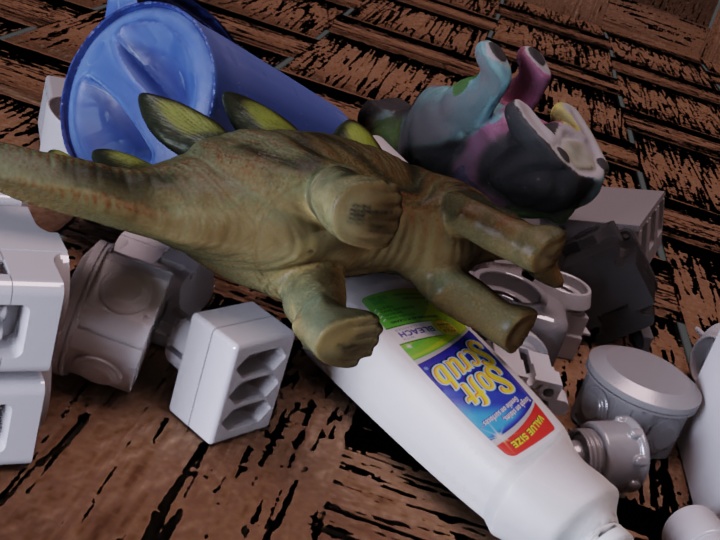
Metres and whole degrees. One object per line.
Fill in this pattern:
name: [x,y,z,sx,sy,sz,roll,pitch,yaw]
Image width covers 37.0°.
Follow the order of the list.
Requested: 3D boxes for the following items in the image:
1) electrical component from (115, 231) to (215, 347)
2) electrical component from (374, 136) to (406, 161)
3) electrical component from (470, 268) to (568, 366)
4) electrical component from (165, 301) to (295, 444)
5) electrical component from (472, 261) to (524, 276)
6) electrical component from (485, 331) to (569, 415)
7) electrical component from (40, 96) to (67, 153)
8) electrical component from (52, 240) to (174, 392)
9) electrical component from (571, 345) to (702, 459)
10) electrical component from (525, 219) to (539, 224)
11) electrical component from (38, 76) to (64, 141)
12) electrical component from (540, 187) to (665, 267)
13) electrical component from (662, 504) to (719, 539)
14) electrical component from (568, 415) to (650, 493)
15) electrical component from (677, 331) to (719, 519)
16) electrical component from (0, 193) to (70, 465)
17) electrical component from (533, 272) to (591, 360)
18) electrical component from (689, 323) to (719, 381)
electrical component: [-0.132,0.005,0.707,0.056,0.050,0.089,19,23,4]
electrical component: [0.006,-0.056,0.885,0.099,0.099,0.064,-10,41,-47]
electrical component: [0.101,0.037,0.788,0.095,0.059,0.053,17,23,-1]
electrical component: [-0.086,0.049,0.621,0.077,0.065,0.047,33,28,33]
electrical component: [0.114,-0.006,0.887,0.081,0.063,0.042,5,13,-27]
electrical component: [0.107,0.071,0.736,0.066,0.048,0.055,14,31,-9]
electrical component: [-0.206,-0.095,0.855,0.099,0.064,0.099,19,31,-12]
electrical component: [-0.142,0.027,0.615,0.051,0.080,0.080,20,23,-7]
electrical component: [0.189,0.090,0.743,0.080,0.051,0.080,15,23,-6]
electrical component: [0.160,-0.090,1.071,0.100,0.099,0.048,9,11,-19]
electrical component: [-0.237,-0.128,0.937,0.076,0.047,0.083,8,24,-23]
electrical component: [0.230,-0.033,1.013,0.089,0.061,0.150,6,18,22]
electrical component: [0.198,0.162,0.602,0.044,0.044,0.065,11,19,-16]
electrical component: [0.144,0.115,0.666,0.062,0.048,0.048,1,27,-19]
electrical component: [0.258,0.112,0.692,0.062,0.089,0.150,18,23,1]
electrical component: [-0.209,0.008,0.574,0.060,0.105,0.186,2,27,-31]
electrical component: [0.151,0.033,0.837,0.066,0.055,0.048,12,24,-13]
electrical component: [0.306,0.068,0.883,0.077,0.044,0.079,7,25,-23]
